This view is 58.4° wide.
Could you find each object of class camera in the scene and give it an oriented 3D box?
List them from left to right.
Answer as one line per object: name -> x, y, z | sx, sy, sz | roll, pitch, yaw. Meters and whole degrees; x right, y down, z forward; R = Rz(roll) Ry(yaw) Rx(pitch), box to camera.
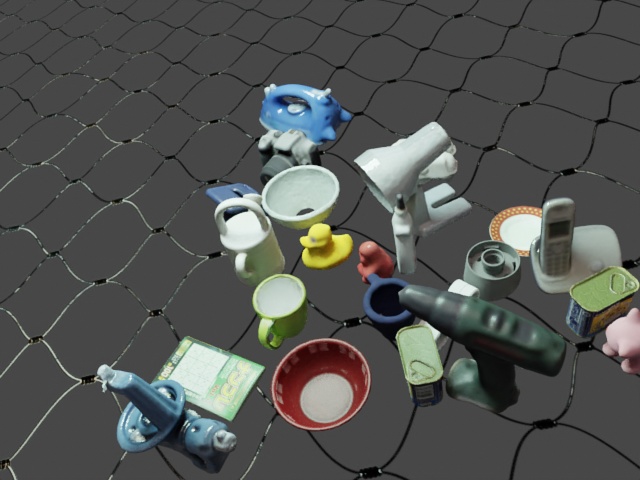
camera -> -0.091, -0.185, 1.306 | 0.142, 0.101, 0.137 | 19, 55, 29

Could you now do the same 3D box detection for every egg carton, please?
egg carton -> 0.219, -0.169, 1.234 | 0.150, 0.069, 0.107 | -4, 47, 11

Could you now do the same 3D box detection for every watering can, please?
watering can -> -0.139, -0.013, 1.094 | 0.101, 0.194, 0.172 | -20, 46, -4

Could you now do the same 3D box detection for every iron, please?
iron -> -0.060, -0.324, 1.399 | 0.257, 0.142, 0.119 | 16, 54, 27

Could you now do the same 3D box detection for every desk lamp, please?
desk lamp -> 0.177, -0.111, 1.091 | 0.203, 0.214, 0.117 | -27, 47, -11

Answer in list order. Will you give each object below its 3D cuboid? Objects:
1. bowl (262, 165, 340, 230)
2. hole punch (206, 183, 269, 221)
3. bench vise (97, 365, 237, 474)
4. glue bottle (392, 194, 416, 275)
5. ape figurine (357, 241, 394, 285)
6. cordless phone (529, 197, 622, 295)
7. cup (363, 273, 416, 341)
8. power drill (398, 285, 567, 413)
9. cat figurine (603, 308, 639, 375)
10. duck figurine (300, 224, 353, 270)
bowl -> -0.036, -0.078, 1.211 | 0.167, 0.075, 0.167 | -7, 47, 8
hole punch -> -0.179, -0.082, 1.240 | 0.101, 0.091, 0.108 | -37, 50, -20
bench vise -> -0.224, 0.252, 0.852 | 0.207, 0.220, 0.121 | -4, 47, 11
glue bottle -> 0.151, -0.017, 1.039 | 0.037, 0.173, 0.078 | -7, 47, 9
ape figurine -> 0.096, 0.037, 1.060 | 0.076, 0.092, 0.078 | 8, 50, 21
cordless phone -> 0.425, 0.000, 0.945 | 0.147, 0.185, 0.094 | -12, 46, 3
cup -> 0.117, 0.119, 0.976 | 0.092, 0.095, 0.117 | -27, 47, -11
power drill -> 0.228, 0.160, 0.830 | 0.228, 0.209, 0.076 | 13, 52, 24
cat figurine -> 0.474, 0.139, 0.850 | 0.128, 0.118, 0.067 | -27, 47, -11
duck figurine -> 0.010, 0.004, 1.116 | 0.104, 0.086, 0.077 | -15, 46, 0
